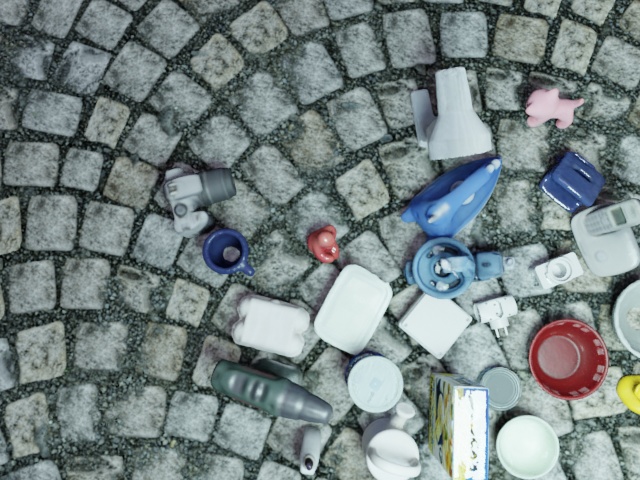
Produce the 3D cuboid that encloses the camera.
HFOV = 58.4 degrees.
[{"bbox_3d":[-0.241,-0.090,1.177,0.137,0.101,0.143,-15,84,-2],"label":"camera"}]

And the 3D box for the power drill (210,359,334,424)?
[{"bbox_3d":[-0.085,0.280,1.081,0.229,0.208,0.076,16,83,2],"label":"power drill"}]

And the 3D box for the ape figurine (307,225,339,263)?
[{"bbox_3d":[0.011,0.004,1.172,0.076,0.092,0.078,25,84,3],"label":"ape figurine"}]

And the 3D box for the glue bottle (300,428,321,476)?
[{"bbox_3d":[-0.020,0.409,1.084,0.037,0.173,0.078,7,83,1],"label":"glue bottle"}]

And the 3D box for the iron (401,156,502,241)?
[{"bbox_3d":[0.292,-0.101,1.161,0.258,0.141,0.118,-42,85,-5],"label":"iron"}]

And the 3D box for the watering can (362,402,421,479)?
[{"bbox_3d":[0.134,0.396,1.076,0.101,0.194,0.173,-5,83,-1],"label":"watering can"}]

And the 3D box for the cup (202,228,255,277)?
[{"bbox_3d":[-0.175,0.035,1.166,0.117,0.095,0.092,38,85,4],"label":"cup"}]

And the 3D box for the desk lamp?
[{"bbox_3d":[0.254,-0.241,1.141,0.118,0.213,0.203,-10,83,-1],"label":"desk lamp"}]

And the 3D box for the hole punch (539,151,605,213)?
[{"bbox_3d":[0.530,-0.127,1.191,0.108,0.091,0.101,40,85,4],"label":"hole punch"}]

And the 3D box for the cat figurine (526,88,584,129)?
[{"bbox_3d":[0.483,-0.282,1.196,0.128,0.118,0.067,-1,83,0],"label":"cat figurine"}]

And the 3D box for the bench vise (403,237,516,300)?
[{"bbox_3d":[0.275,0.039,1.106,0.207,0.219,0.121,-22,84,-3],"label":"bench vise"}]

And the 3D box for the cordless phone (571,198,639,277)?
[{"bbox_3d":[0.588,-0.007,1.131,0.094,0.185,0.147,-23,84,-3],"label":"cordless phone"}]

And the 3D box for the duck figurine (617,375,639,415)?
[{"bbox_3d":[0.661,0.315,1.143,0.104,0.086,0.077,28,84,3],"label":"duck figurine"}]

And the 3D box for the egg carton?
[{"bbox_3d":[-0.100,0.173,1.163,0.150,0.069,0.107,13,83,1],"label":"egg carton"}]

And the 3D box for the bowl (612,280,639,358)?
[{"bbox_3d":[0.666,0.163,1.167,0.167,0.075,0.167,0,83,0],"label":"bowl"}]
